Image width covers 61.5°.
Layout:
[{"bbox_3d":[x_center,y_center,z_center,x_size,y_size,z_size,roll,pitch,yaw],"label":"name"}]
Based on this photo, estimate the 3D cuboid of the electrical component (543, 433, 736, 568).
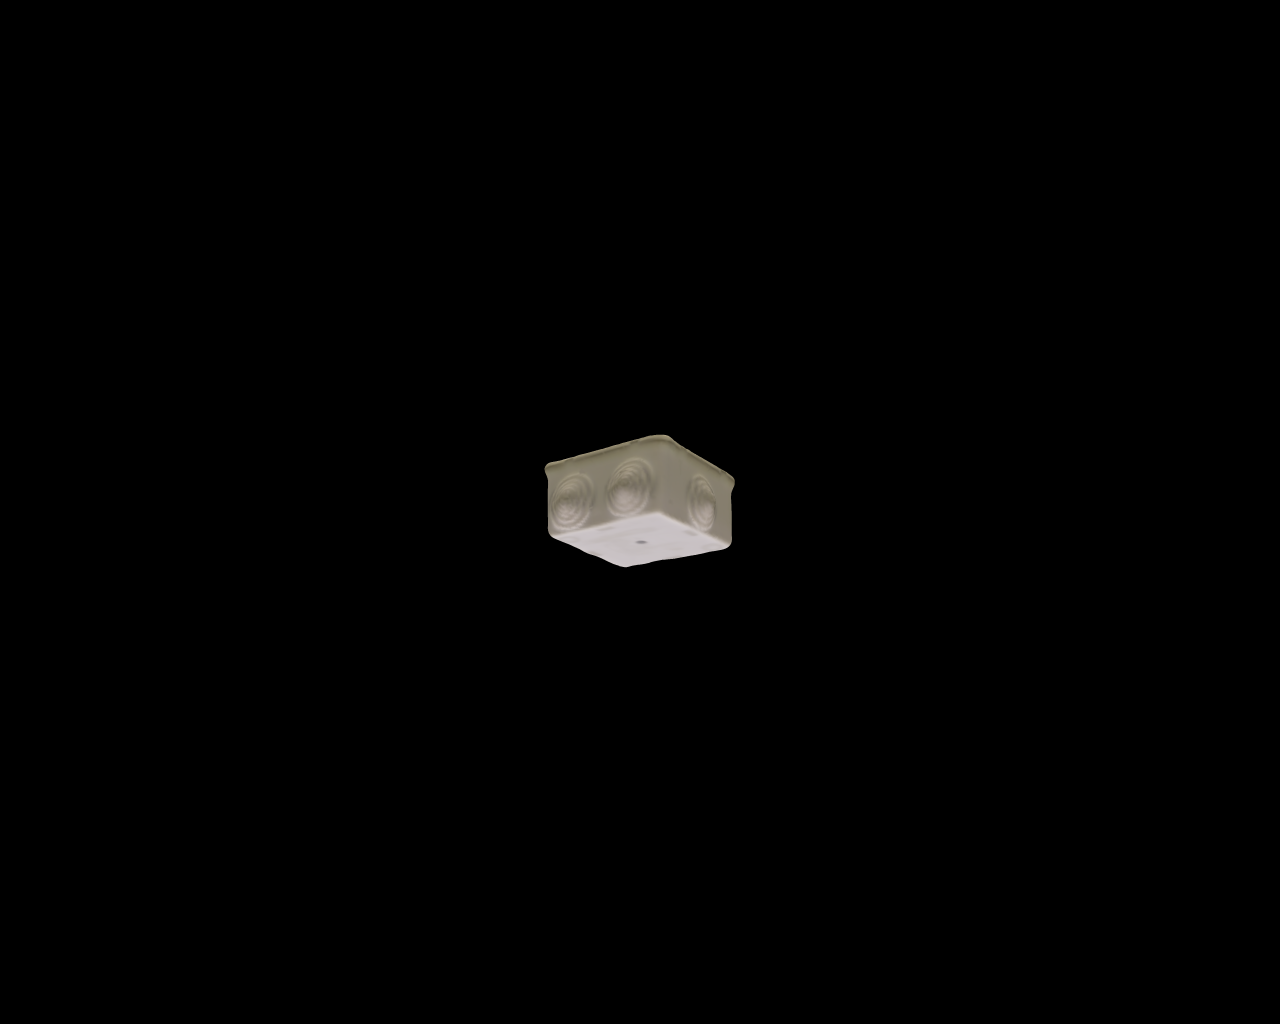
[{"bbox_3d":[0.001,-0.003,0.650,0.099,0.048,0.099,-12,-23,31],"label":"electrical component"}]
